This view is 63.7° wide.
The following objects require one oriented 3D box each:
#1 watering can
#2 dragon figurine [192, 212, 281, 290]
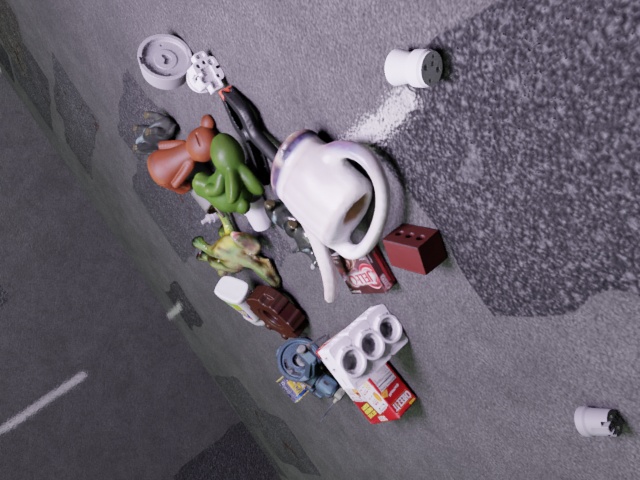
[{"bbox_3d":[0.003,-0.045,0.888,0.105,0.227,0.339,-29,-25,-37],"label":"watering can"},{"bbox_3d":[-0.209,0.066,1.386,0.245,0.124,0.401,36,-23,17],"label":"dragon figurine"}]
